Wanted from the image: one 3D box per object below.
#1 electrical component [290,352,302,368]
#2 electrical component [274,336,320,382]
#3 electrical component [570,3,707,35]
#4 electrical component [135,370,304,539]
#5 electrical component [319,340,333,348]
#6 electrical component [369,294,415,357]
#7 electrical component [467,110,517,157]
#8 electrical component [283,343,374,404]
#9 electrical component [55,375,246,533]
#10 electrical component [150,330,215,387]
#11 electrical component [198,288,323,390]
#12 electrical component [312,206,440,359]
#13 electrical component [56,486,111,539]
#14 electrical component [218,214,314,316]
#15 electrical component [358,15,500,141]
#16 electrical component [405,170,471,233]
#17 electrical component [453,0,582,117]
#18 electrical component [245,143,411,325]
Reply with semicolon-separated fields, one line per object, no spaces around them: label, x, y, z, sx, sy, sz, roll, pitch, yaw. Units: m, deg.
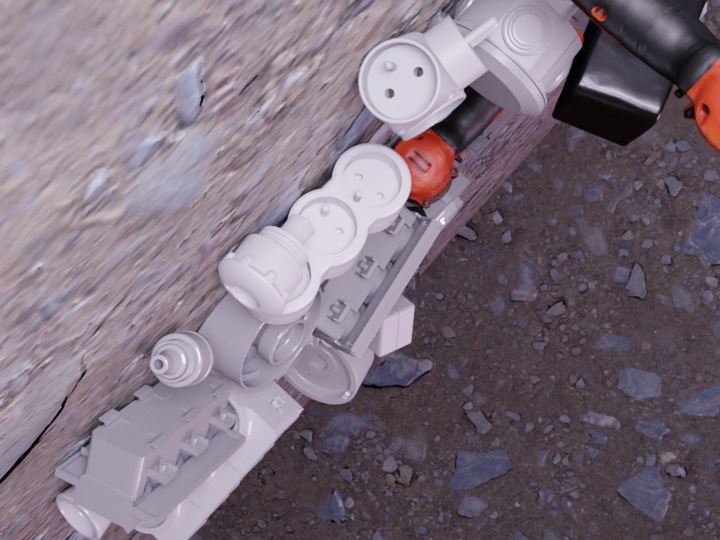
electrical component;-0.094;0.089;1.031;0.079;0.044;0.077;-48;175;1
electrical component;-0.069;0.054;0.906;0.057;0.058;0.078;-42;173;-30
electrical component;0.280;-0.263;1.099;0.056;0.109;0.108;-44;174;-18
electrical component;-0.131;0.140;0.854;0.150;0.089;0.062;-50;175;23
electrical component;-0.043;0.040;0.960;0.044;0.065;0.044;-17;114;-44
electrical component;0.000;0.046;0.991;0.077;0.066;0.047;-23;134;-30
electrical component;0.117;-0.148;0.994;0.081;0.042;0.064;-50;173;16
electrical component;-0.036;0.087;1.177;0.060;0.108;0.108;-51;179;-40
electrical component;-0.139;0.117;0.744;0.121;0.079;0.063;-39;148;-61
electrical component;-0.113;0.056;0.663;0.035;0.035;0.061;-48;172;7
electrical component;-0.075;0.036;0.780;0.099;0.064;0.099;-45;157;-25
electrical component;0.000;0.000;0.853;0.121;0.063;0.079;-57;-154;-9
electrical component;-0.192;0.166;0.803;0.055;0.045;0.045;-44;174;-37
electrical component;-0.052;-0.007;0.651;0.062;0.048;0.048;-53;178;-26
electrical component;0.043;-0.111;0.584;0.079;0.044;0.077;-35;178;14
electrical component;0.026;-0.024;1.075;0.105;0.060;0.186;-42;173;-47
electrical component;0.088;-0.133;0.642;0.051;0.080;0.080;-51;175;-2
electrical component;-0.025;-0.019;0.721;0.138;0.052;0.073;-46;175;-15
